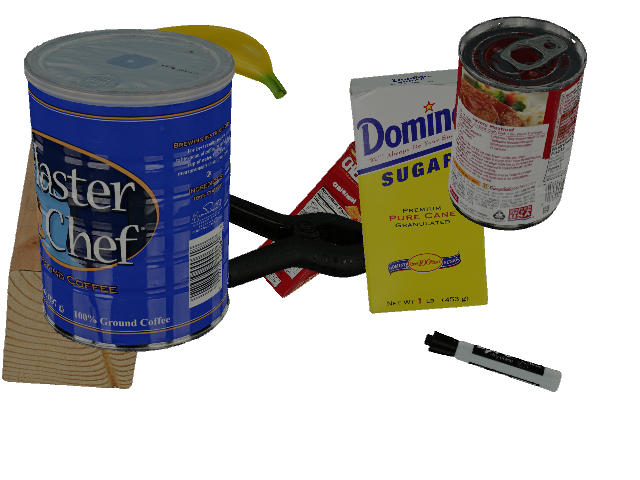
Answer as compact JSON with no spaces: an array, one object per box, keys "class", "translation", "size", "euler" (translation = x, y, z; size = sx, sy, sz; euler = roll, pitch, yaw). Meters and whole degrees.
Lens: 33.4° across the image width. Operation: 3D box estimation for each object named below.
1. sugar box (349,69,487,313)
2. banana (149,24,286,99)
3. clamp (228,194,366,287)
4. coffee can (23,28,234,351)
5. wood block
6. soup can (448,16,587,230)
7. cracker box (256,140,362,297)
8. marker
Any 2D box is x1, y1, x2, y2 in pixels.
[{"class":"sugar box","translation":[0.075,-0.036,0.799],"size":[0.093,0.176,0.048],"euler":[-5,22,4]},{"class":"banana","translation":[-0.130,-0.163,0.960],"size":[0.197,0.069,0.037],"euler":[-1,-33,-4]},{"class":"clamp","translation":[-0.022,0.006,1.046],"size":[0.209,0.036,0.164],"euler":[9,30,-12]},{"class":"coffee can","translation":[-0.097,-0.028,0.557],"size":[0.103,0.140,0.103],"euler":[3,27,-2]},{"class":"wood block","translation":[-0.180,0.009,0.794],"size":[0.090,0.091,0.206],"euler":[6,29,-14]},{"class":"soup can","translation":[0.108,-0.064,0.601],"size":[0.068,0.102,0.068],"euler":[-1,44,1]},{"class":"cracker box","translation":[0.031,-0.043,1.265],"size":[0.214,0.072,0.163],"euler":[-47,-8,34]},{"class":"marker","translation":[0.150,0.105,0.934],"size":[0.121,0.020,0.020],"euler":[18,2,6]}]
